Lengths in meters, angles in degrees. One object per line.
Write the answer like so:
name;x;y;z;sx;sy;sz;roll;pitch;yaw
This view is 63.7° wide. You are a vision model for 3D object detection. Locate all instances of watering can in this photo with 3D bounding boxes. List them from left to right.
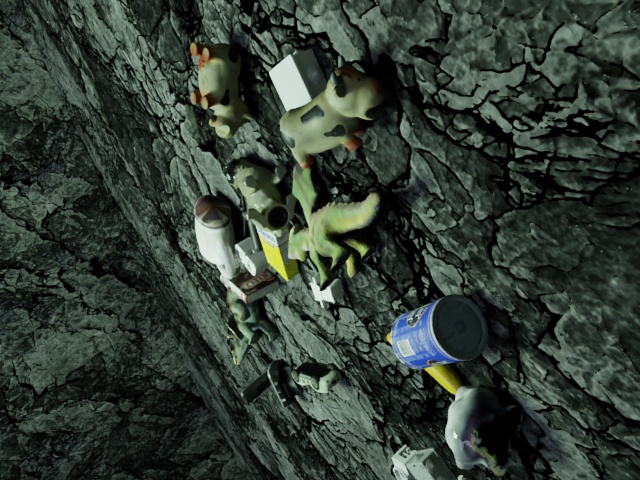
watering can;-0.322;-0.037;1.523;0.354;0.104;0.219;50;149;45

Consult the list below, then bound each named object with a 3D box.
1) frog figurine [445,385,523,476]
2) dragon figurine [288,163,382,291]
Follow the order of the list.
frog figurine;0.260;0.325;0.904;0.158;0.122;0.138;161;113;-70
dragon figurine;0.003;-0.050;0.991;0.246;0.123;0.401;57;152;22
